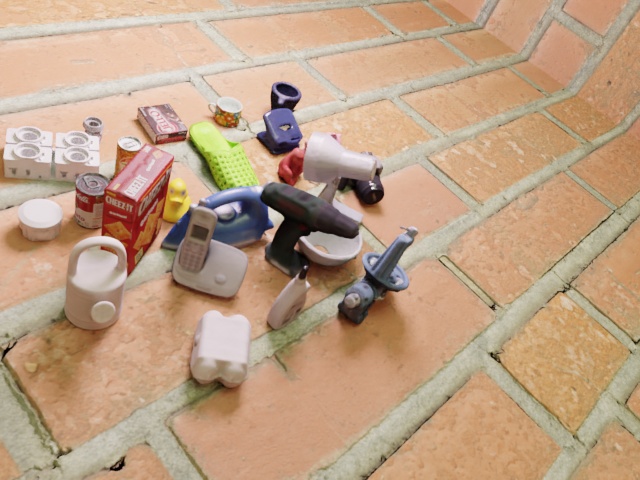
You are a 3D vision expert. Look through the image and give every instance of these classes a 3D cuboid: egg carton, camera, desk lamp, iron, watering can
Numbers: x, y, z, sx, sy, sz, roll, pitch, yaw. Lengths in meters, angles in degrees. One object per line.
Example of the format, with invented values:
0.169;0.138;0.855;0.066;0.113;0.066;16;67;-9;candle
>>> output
-0.184;0.202;1.072;0.107;0.069;0.150;11;44;-15;egg carton
0.117;-0.171;1.564;0.143;0.100;0.136;2;47;-24;camera
0.041;-0.144;1.416;0.203;0.213;0.118;26;42;0;desk lamp
-0.219;-0.059;1.260;0.259;0.141;0.118;-17;57;-37;iron
-0.390;0.071;1.010;0.101;0.194;0.172;-24;62;-40;watering can

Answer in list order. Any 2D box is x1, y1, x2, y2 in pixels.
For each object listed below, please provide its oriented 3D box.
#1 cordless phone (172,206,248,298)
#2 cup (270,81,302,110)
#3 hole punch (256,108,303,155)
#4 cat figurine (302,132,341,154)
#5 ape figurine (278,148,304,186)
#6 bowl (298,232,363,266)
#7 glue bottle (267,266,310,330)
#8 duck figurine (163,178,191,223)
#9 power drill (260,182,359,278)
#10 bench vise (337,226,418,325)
-0.211;0.022;1.151;0.148;0.185;0.094;17;43;-10;cordless phone
-0.112;-0.397;1.681;0.092;0.095;0.118;22;42;-4;cup
-0.104;-0.304;1.596;0.109;0.091;0.101;-23;61;-40;hole punch
0.005;-0.256;1.581;0.128;0.117;0.067;-7;51;-31;cat figurine
-0.069;-0.202;1.511;0.078;0.092;0.076;-16;57;-36;ape figurine
0.012;0.005;1.359;0.168;0.074;0.167;14;44;-13;bowl
-0.052;0.109;1.151;0.078;0.173;0.037;-26;63;-41;glue bottle
-0.325;-0.103;1.293;0.078;0.086;0.104;9;45;-18;duck figurine
-0.040;-0.018;1.257;0.229;0.208;0.076;34;43;9;power drill
0.140;0.079;1.239;0.121;0.219;0.208;28;42;2;bench vise
